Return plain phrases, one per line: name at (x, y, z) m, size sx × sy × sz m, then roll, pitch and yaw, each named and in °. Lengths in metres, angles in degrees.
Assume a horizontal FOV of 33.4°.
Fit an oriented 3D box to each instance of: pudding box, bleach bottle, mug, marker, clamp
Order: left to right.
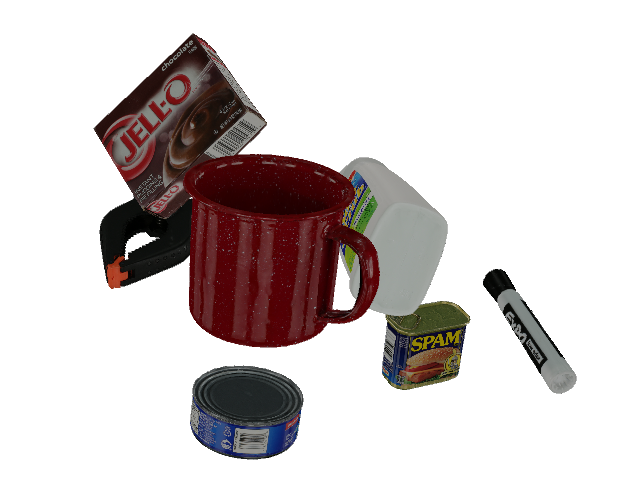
clamp at (-0.163, -0.029, 1.056) m, size 0.165 × 0.036 × 0.209 m, roll 20°, pitch 41°, yaw 18°
pudding box at (-0.108, -0.086, 0.812) m, size 0.113 × 0.090 × 0.039 m, roll -40°, pitch -28°, yaw 9°
mug at (-0.020, 0.009, 0.585) m, size 0.117 × 0.081 × 0.093 m, roll 17°, pitch 26°, yaw 25°
bleach bottle at (0.047, -0.018, 1.010) m, size 0.068 × 0.102 × 0.251 m, roll 19°, pitch 11°, yaw -15°
marker at (0.139, 0.058, 0.725) m, size 0.020 × 0.020 × 0.121 m, roll 0°, pitch 33°, yaw -17°

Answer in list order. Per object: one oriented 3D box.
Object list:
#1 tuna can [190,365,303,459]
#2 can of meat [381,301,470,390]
tuna can at (-0.057, 0.132, 0.824) m, size 0.086 × 0.034 × 0.086 m, roll 7°, pitch 22°, yaw -3°
can of meat at (0.126, 0.128, 1.301) m, size 0.101 × 0.084 × 0.057 m, roll -8°, pitch 29°, yaw -25°
